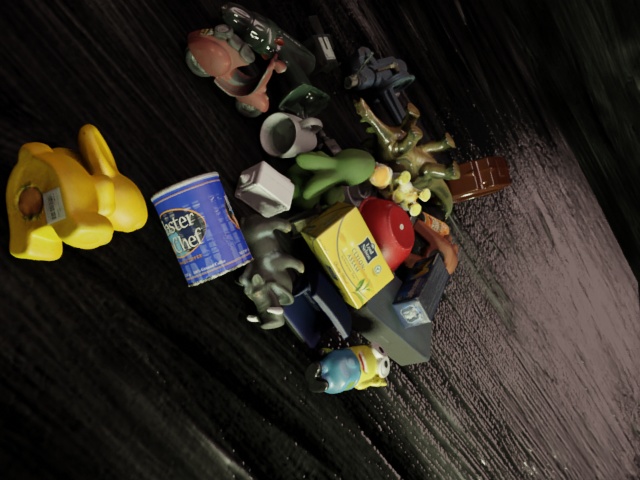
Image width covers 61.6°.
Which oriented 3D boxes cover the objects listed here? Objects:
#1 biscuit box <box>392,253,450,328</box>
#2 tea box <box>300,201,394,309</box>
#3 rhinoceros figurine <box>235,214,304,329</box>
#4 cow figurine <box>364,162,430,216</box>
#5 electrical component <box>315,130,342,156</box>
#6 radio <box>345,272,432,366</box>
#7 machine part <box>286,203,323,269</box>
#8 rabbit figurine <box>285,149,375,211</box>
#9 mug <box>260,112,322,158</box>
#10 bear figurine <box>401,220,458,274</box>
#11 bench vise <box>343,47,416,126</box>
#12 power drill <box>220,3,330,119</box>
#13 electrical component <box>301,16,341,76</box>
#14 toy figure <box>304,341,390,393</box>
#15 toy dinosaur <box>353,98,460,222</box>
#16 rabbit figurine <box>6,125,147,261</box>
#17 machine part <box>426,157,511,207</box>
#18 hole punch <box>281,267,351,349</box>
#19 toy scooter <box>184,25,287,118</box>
[{"bbox_3d":[0.213,0.102,1.112,0.062,0.059,0.203,61,32,-10],"label":"biscuit box"},{"bbox_3d":[0.051,0.027,0.970,0.098,0.068,0.169,-40,117,-15],"label":"tea box"},{"bbox_3d":[-0.087,0.049,0.882,0.112,0.073,0.190,0,74,-51],"label":"rhinoceros figurine"},{"bbox_3d":[0.149,-0.118,1.139,0.167,0.098,0.068,30,89,-38],"label":"cow figurine"},{"bbox_3d":[0.028,-0.170,1.110,0.045,0.078,0.102,-22,61,-28],"label":"electrical component"},{"bbox_3d":[0.145,0.152,1.116,0.229,0.073,0.131,43,45,-33],"label":"radio"},{"bbox_3d":[-0.002,-0.003,1.013,0.138,0.084,0.039,56,14,-30],"label":"machine part"},{"bbox_3d":[0.014,-0.127,0.998,0.159,0.170,0.121,-6,79,-52],"label":"rabbit figurine"},{"bbox_3d":[-0.044,-0.201,1.021,0.107,0.109,0.081,-8,72,-64],"label":"mug"},{"bbox_3d":[0.270,0.033,1.299,0.132,0.120,0.196,30,6,13],"label":"bear figurine"},{"bbox_3d":[0.165,-0.358,1.317,0.223,0.129,0.240,-28,89,-53],"label":"bench vise"},{"bbox_3d":[-0.078,-0.336,1.030,0.232,0.086,0.207,10,43,-53],"label":"power drill"},{"bbox_3d":[-0.008,-0.433,1.201,0.075,0.048,0.119,-37,103,-51],"label":"electrical component"},{"bbox_3d":[0.048,0.227,0.964,0.180,0.089,0.082,-4,93,-41],"label":"toy figure"},{"bbox_3d":[0.214,-0.168,1.230,0.470,0.199,0.105,35,50,-36],"label":"toy dinosaur"},{"bbox_3d":[-0.294,-0.053,0.673,0.173,0.122,0.162,3,63,-64],"label":"rabbit figurine"},{"bbox_3d":[0.388,-0.152,1.427,0.201,0.202,0.087,-10,87,-52],"label":"machine part"},{"bbox_3d":[0.004,0.115,0.954,0.142,0.092,0.116,51,38,-17],"label":"hole punch"},{"bbox_3d":[-0.136,-0.300,0.923,0.183,0.135,0.075,43,47,-29],"label":"toy scooter"}]
